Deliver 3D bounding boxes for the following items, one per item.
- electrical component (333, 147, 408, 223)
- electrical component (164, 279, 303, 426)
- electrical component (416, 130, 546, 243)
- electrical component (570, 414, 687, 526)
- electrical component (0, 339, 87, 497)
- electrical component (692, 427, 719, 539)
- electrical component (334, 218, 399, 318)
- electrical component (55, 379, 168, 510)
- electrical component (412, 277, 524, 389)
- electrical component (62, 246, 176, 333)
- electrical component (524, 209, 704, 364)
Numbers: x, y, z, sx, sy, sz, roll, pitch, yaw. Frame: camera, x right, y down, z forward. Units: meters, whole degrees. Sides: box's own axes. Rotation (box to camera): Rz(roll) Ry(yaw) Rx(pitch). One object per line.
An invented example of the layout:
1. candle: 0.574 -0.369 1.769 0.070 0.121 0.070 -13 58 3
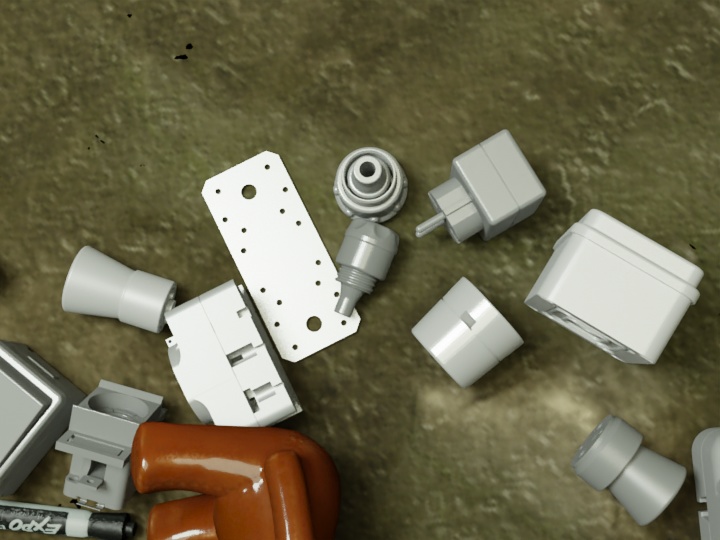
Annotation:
1. electrical component: 0.006 -0.056 0.674 0.048 0.062 0.048 0 83 3
2. electrical component: -0.082 0.060 0.670 0.056 0.050 0.089 -26 83 -1
3. electrical component: 0.068 -0.042 0.668 0.077 0.065 0.047 -30 83 -1
4. electrical component: 0.163 0.121 0.654 0.055 0.045 0.045 38 86 7
5. electrical component: -0.228 0.097 0.667 0.062 0.061 0.096 38 86 7
6. electrical component: 0.236 0.141 0.640 0.054 0.059 0.095 -4 83 2
7. electrical component: 0.000 0.000 0.682 0.035 0.035 0.061 22 87 5
8. electrical component: -0.153 0.108 0.659 0.042 0.081 0.063 16 106 5
9. electrical component: 0.065 0.040 0.664 0.047 0.055 0.055 -42 83 1
10. electrical component: -0.150 0.015 0.684 0.065 0.044 0.044 18 84 0
11. electrical component: 0.147 0.012 0.634 0.078 0.113 0.057 31 88 6
